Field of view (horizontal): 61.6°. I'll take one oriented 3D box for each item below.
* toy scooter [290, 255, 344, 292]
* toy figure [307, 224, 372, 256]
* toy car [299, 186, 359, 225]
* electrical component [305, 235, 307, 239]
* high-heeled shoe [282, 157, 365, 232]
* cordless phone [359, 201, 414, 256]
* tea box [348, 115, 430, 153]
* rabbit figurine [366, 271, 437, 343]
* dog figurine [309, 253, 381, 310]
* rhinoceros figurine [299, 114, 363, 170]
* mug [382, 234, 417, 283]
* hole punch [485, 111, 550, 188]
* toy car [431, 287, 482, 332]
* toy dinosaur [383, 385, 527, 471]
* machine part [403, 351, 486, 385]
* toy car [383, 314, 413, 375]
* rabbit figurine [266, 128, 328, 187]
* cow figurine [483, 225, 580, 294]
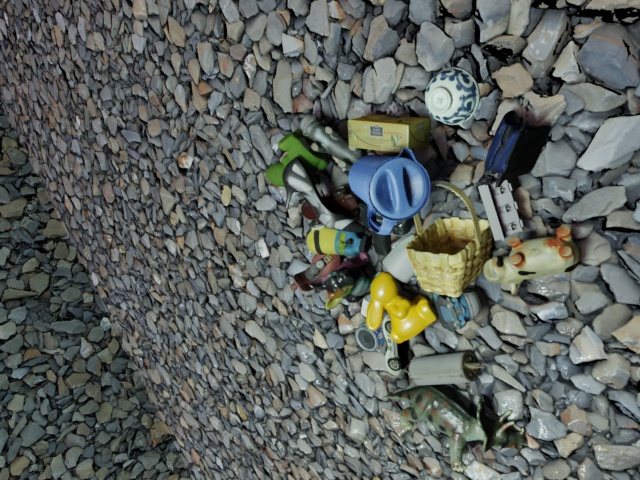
[{"bbox_3d":[-0.017,0.094,1.547,0.075,0.135,0.184,53,134,13],"label":"toy scooter"},{"bbox_3d":[0.048,0.004,1.464,0.180,0.089,0.082,12,155,27],"label":"toy figure"},{"bbox_3d":[0.027,-0.095,1.476,0.202,0.053,0.089,-12,116,45],"label":"toy car"},{"bbox_3d":[-0.003,-0.005,1.569,0.094,0.021,0.063,-28,89,47],"label":"electrical component"},{"bbox_3d":[0.016,-0.116,1.395,0.249,0.086,0.145,18,106,-1],"label":"high-heeled shoe"},{"bbox_3d":[0.177,-0.026,1.363,0.147,0.089,0.184,15,130,38],"label":"cordless phone"},{"bbox_3d":[0.159,-0.249,1.247,0.170,0.098,0.068,13,118,37],"label":"tea box"},{"bbox_3d":[0.186,0.163,1.355,0.162,0.122,0.173,-36,96,12],"label":"rabbit figurine"},{"bbox_3d":[0.056,0.123,1.433,0.108,0.219,0.191,56,135,12],"label":"dog figurine"},{"bbox_3d":[0.029,-0.255,1.366,0.190,0.112,0.073,36,114,10],"label":"rhinoceros figurine"},{"bbox_3d":[0.228,0.047,1.331,0.109,0.081,0.107,31,109,-15],"label":"mug"},{"bbox_3d":[0.374,-0.189,1.066,0.092,0.116,0.142,42,133,32],"label":"hole punch"},{"bbox_3d":[0.326,0.151,1.268,0.103,0.161,0.109,-19,88,2],"label":"toy car"},{"bbox_3d":[0.326,0.452,1.414,0.405,0.131,0.192,25,112,39],"label":"toy dinosaur"},{"bbox_3d":[0.318,0.332,1.385,0.243,0.079,0.079,-23,93,46],"label":"machine part"},{"bbox_3d":[0.210,0.272,1.460,0.056,0.073,0.201,10,115,40],"label":"toy car"},{"bbox_3d":[-0.067,-0.203,1.472,0.159,0.121,0.170,45,122,-12],"label":"rabbit figurine"},{"bbox_3d":[0.438,0.047,1.122,0.195,0.085,0.127,-17,139,31],"label":"cow figurine"}]
